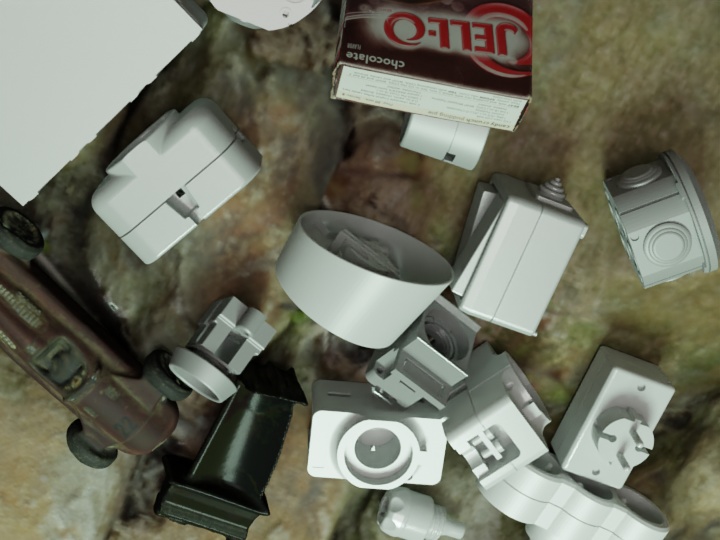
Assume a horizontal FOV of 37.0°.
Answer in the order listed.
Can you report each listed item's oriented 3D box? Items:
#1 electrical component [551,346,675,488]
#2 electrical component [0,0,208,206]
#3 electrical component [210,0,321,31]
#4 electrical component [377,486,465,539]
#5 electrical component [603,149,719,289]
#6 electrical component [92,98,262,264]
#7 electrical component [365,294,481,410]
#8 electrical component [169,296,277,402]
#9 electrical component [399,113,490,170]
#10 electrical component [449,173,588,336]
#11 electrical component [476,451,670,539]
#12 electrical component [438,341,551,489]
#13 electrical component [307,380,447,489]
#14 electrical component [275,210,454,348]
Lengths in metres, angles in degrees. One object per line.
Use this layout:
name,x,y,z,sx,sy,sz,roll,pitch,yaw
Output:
electrical component,0.174,0.108,0.724,0.047,0.075,0.083,20,108,-10
electrical component,-0.173,-0.125,0.630,0.150,0.061,0.089,-42,107,11
electrical component,-0.055,-0.179,0.622,0.080,0.051,0.080,-1,110,-3
electrical component,0.045,0.177,0.765,0.061,0.035,0.035,20,108,-12
electrical component,0.189,-0.031,0.674,0.051,0.080,0.080,-21,110,10
electrical component,-0.115,-0.058,0.661,0.095,0.053,0.059,-38,107,10
electrical component,0.039,0.054,0.700,0.042,0.081,0.064,37,132,-13
electrical component,-0.091,0.051,0.695,0.048,0.066,0.055,40,70,-15
electrical component,0.053,-0.094,0.658,0.047,0.055,0.055,15,108,-4
electrical component,0.097,-0.018,0.682,0.061,0.061,0.096,19,108,-9
electrical component,0.142,0.177,0.760,0.138,0.052,0.073,27,106,-12
electrical component,0.087,0.091,0.706,0.056,0.089,0.050,-34,108,9
electrical component,0.011,0.111,0.728,0.089,0.055,0.050,5,109,-5
electrical component,0.000,0.000,0.666,0.099,0.099,0.064,31,112,-13
